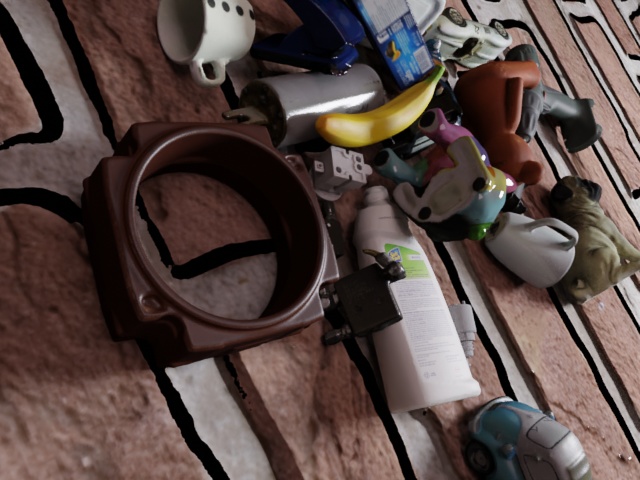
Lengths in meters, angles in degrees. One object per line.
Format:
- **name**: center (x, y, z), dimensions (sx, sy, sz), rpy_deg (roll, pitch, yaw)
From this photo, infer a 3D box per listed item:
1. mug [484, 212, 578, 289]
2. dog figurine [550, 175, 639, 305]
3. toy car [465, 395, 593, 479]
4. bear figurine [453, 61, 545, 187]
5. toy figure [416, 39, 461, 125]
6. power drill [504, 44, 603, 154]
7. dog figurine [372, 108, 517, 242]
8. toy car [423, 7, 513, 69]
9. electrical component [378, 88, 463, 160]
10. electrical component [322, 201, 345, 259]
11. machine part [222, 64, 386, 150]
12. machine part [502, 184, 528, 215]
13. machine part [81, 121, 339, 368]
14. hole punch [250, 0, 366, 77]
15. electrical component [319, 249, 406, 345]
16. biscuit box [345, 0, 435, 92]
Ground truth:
- **mug**: center (0.293, 0.005, 0.750), dimensions (0.107, 0.109, 0.081), rpy_deg (29, 58, -8)
- **dog figurine**: center (0.409, -0.008, 0.855), dimensions (0.172, 0.121, 0.191), rpy_deg (-13, 64, -43)
- **toy car**: center (0.243, 0.255, 0.597), dimensions (0.109, 0.103, 0.161), rpy_deg (-13, 76, -38)
- **bear figurine**: center (0.275, -0.162, 0.800), dimensions (0.132, 0.120, 0.196), rpy_deg (-9, 77, -42)
- **toy figure**: center (0.166, -0.223, 0.783), dimensions (0.058, 0.064, 0.154), rpy_deg (-2, 72, -28)
- **power drill**: center (0.402, -0.228, 0.957), dimensions (0.207, 0.086, 0.232), rpy_deg (16, 57, -22)
- **dog figurine**: center (0.183, -0.060, 0.665), dimensions (0.219, 0.108, 0.192), rpy_deg (20, 33, -45)
- **toy car**: center (0.234, -0.320, 0.870), dimensions (0.201, 0.073, 0.056), rpy_deg (-4, 69, -37)
- **electrical component**: center (0.119, -0.142, 0.701), dimensions (0.119, 0.074, 0.048), rpy_deg (-24, 73, -5)
- **electrical component**: center (-0.001, -0.002, 0.586), dimensions (0.063, 0.021, 0.094), rpy_deg (8, 65, -34)
- **machine part**: center (-0.005, -0.155, 0.616), dimensions (0.243, 0.079, 0.079), rpy_deg (-24, 85, -41)
- **machine part**: center (0.309, -0.094, 0.848), dimensions (0.084, 0.039, 0.139), rpy_deg (42, 49, -24)
- **machine part**: center (-0.092, -0.002, 0.478), dimensions (0.201, 0.087, 0.201), rpy_deg (-8, 73, -38)
- **hole punch**: center (-0.007, -0.246, 0.607), dimensions (0.116, 0.092, 0.142), rpy_deg (17, 29, 6)
- **electrical component**: center (0.042, 0.055, 0.546), dimensions (0.045, 0.102, 0.078), rpy_deg (46, 27, -64)
- **biscuit box**: center (0.086, -0.278, 0.687), dimensions (0.202, 0.059, 0.063), rpy_deg (37, 22, -58)
